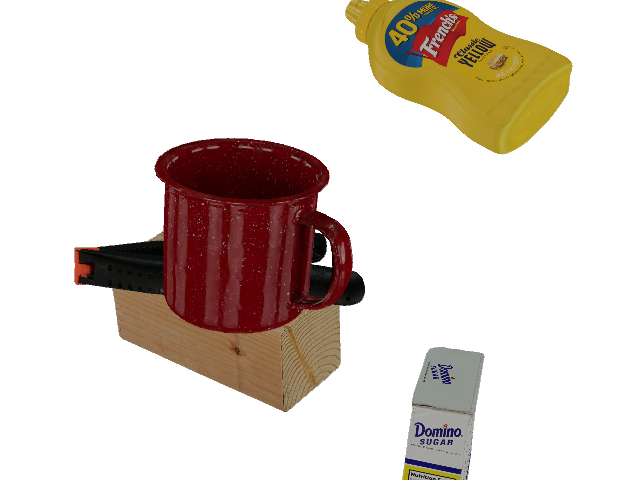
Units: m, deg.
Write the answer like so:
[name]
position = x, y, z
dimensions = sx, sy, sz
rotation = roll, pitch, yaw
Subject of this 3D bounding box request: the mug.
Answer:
[mug]
position = -0.034, 0.001, 0.578
dimensions = 0.117, 0.081, 0.093
rotation = 18, 28, 26

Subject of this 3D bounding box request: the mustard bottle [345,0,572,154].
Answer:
[mustard bottle]
position = 0.097, -0.147, 0.855
dimensions = 0.192, 0.096, 0.058
rotation = 34, -26, 27

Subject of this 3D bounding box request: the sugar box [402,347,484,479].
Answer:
[sugar box]
position = 0.077, 0.170, 0.729
dimensions = 0.048, 0.176, 0.093
rotation = 7, 19, 11

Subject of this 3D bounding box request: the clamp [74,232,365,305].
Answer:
[clamp]
position = -0.074, 0.021, 0.791
dimensions = 0.209, 0.036, 0.165
rotation = -1, 10, -17

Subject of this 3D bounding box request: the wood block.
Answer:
[wood block]
position = -0.091, 0.071, 1.009
dimensions = 0.206, 0.091, 0.090
rotation = 19, 36, 31
